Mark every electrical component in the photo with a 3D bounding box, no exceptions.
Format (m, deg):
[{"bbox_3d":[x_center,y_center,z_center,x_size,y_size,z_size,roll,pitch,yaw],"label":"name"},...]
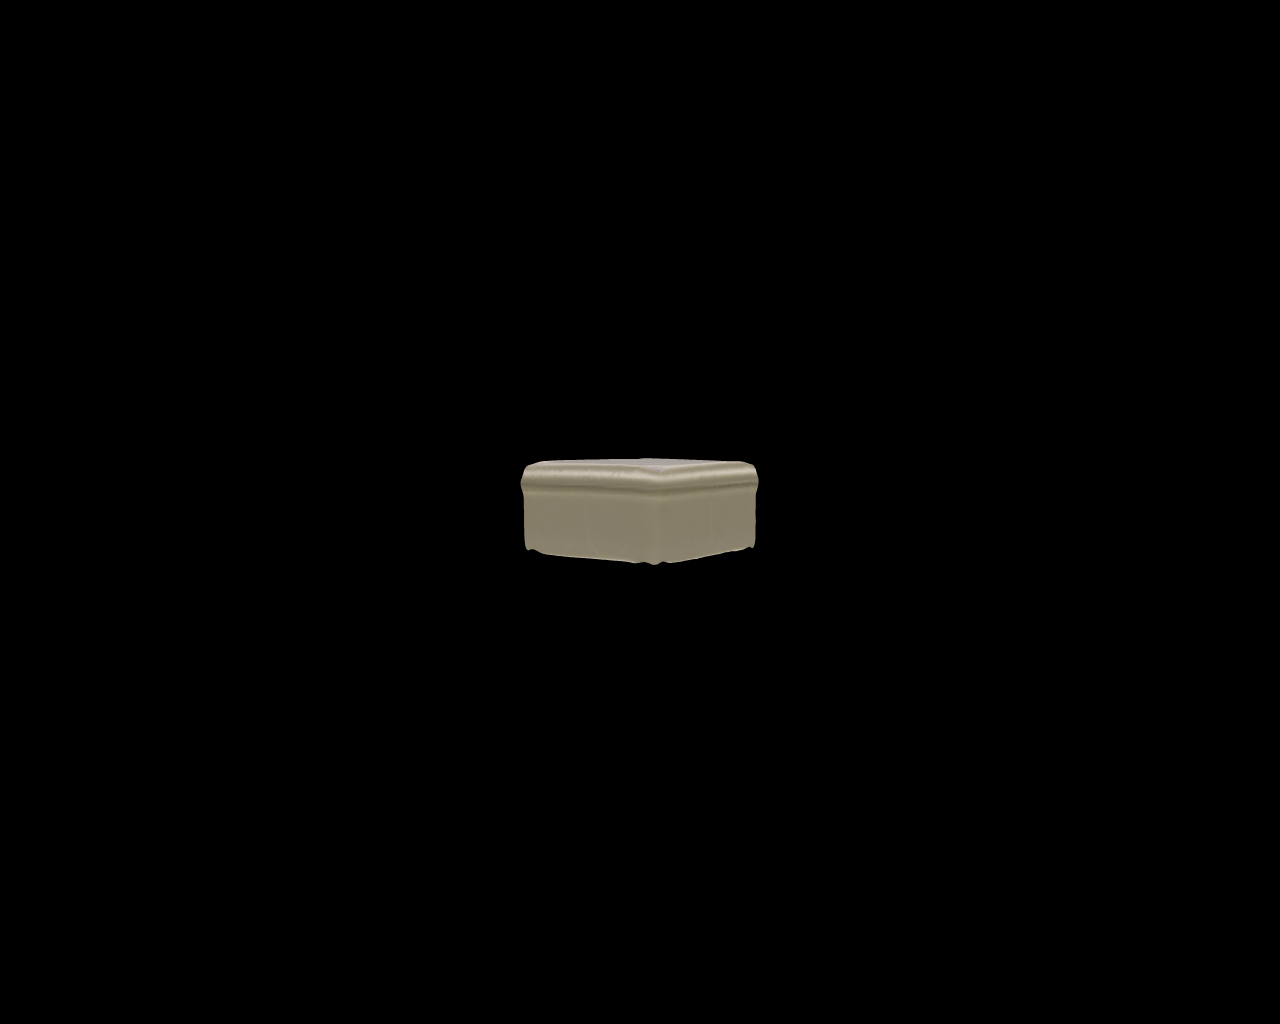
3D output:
[{"bbox_3d":[0.001,-0.003,0.650,0.109,0.056,0.109,4,6,39],"label":"electrical component"}]
